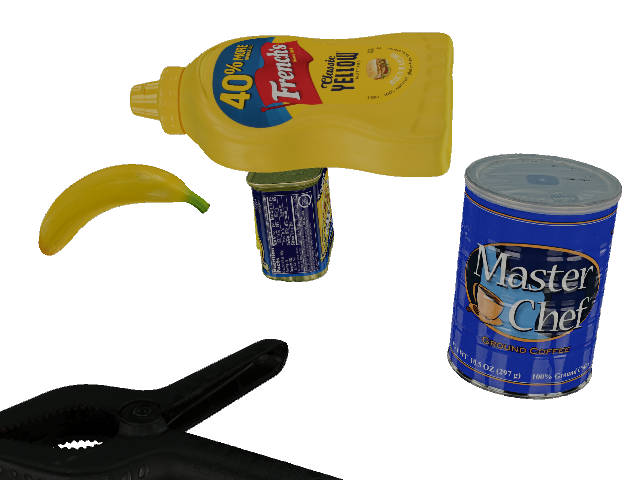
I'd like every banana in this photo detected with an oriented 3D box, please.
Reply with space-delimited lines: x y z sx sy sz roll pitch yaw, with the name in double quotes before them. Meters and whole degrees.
"banana" -0.202 -0.033 1.007 0.198 0.069 0.037 -13 19 27

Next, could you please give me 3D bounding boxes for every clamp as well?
"clamp" -0.095 0.104 0.596 0.210 0.036 0.164 -1 24 -9

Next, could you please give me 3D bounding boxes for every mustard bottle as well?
"mustard bottle" -0.018 -0.082 0.632 0.192 0.096 0.058 1 -38 8

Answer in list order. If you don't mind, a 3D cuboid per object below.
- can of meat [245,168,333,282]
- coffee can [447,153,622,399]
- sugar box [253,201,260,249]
"can of meat" -0.021 -0.025 0.847 0.057 0.084 0.102 -3 24 8
"coffee can" 0.144 0.022 0.733 0.103 0.140 0.103 2 23 -1
"sugar box" -0.057 -0.088 1.228 0.048 0.176 0.093 -4 26 1
